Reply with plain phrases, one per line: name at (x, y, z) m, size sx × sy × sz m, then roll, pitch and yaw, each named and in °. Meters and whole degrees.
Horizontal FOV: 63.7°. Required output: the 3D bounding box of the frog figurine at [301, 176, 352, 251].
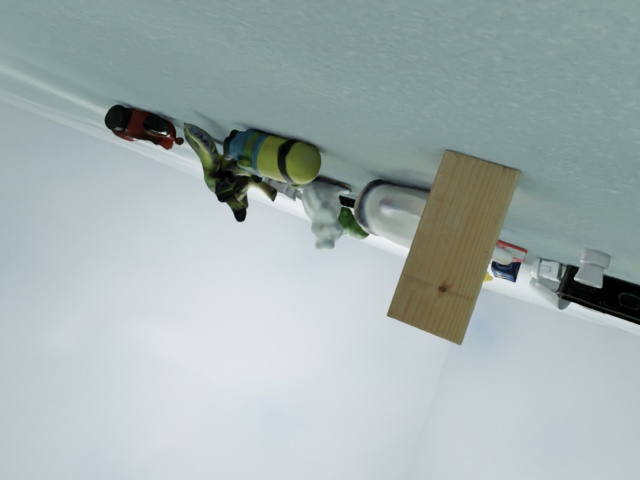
frog figurine at (0.004, -0.059, 1.179) m, size 0.122 × 0.160 × 0.138 m, roll 23°, pitch 176°, yaw -25°

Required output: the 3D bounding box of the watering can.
watering can at (0.202, -0.022, 0.918) m, size 0.226 × 0.104 × 0.344 m, roll 20°, pitch 178°, yaw 40°

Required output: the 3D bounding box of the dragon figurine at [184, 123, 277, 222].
dragon figurine at (-0.239, -0.171, 1.153) m, size 0.246 × 0.123 × 0.402 m, roll 36°, pitch 167°, yaw 34°
